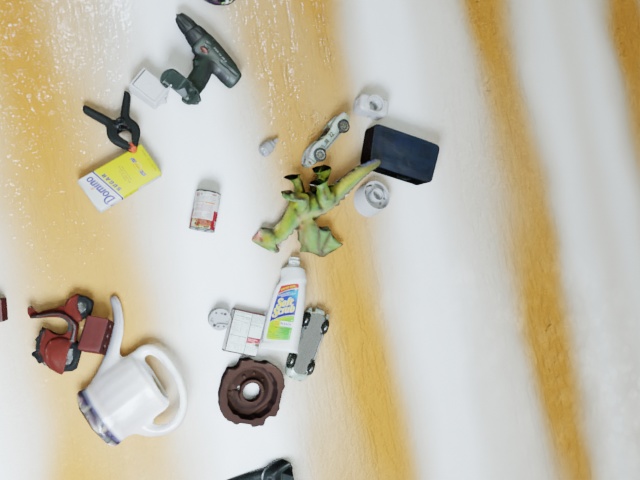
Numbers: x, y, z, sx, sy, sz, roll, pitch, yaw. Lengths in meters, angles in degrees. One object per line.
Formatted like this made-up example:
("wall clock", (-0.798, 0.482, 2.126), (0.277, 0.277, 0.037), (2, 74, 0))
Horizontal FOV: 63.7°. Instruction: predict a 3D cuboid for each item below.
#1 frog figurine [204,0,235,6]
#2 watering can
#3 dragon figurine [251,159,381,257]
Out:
("frog figurine", (-0.288, -0.724, 1.412), (0.138, 0.120, 0.162), (-20, 56, -13))
("watering can", (-0.468, 0.325, 1.217), (0.226, 0.102, 0.349), (-36, 83, -18))
("dragon figurine", (0.004, -0.073, 1.443), (0.412, 0.124, 0.238), (-16, 114, -17))
